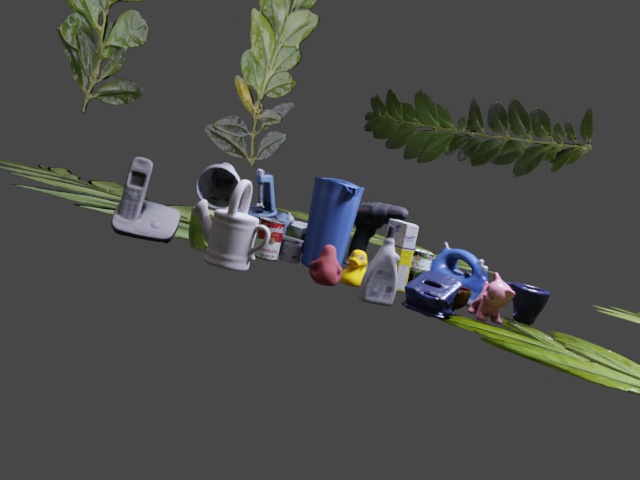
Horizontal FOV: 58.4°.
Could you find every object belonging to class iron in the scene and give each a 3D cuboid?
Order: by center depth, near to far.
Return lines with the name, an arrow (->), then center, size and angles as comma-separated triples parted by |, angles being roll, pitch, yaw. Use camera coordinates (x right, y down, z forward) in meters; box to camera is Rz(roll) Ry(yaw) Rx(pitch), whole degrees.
iron -> 0.392, 0.095, 1.560 | 0.119, 0.141, 0.257 | 10, 7, -27

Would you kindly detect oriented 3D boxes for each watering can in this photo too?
watering can -> -0.193, -0.039, 1.251 | 0.173, 0.194, 0.101 | 12, 6, -11

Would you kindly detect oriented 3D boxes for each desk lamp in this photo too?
desk lamp -> -0.295, -0.118, 1.654 | 0.118, 0.213, 0.203 | 13, 6, -7

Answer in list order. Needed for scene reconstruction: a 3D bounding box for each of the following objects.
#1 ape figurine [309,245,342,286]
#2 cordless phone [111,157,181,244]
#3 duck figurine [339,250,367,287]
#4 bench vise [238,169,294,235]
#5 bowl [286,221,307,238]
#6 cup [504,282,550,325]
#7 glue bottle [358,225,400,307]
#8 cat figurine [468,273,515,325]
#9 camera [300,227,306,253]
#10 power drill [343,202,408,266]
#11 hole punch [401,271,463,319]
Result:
ape figurine -> 0.017, 0.056, 1.320 | 0.078, 0.092, 0.076 | 14, 6, 2
cordless phone -> -0.393, -0.092, 1.330 | 0.147, 0.185, 0.094 | 13, 6, -8
duck figurine -> 0.093, 0.067, 1.419 | 0.077, 0.086, 0.105 | 16, 7, 23
bench vise -> -0.167, -0.100, 1.738 | 0.121, 0.220, 0.208 | 17, 7, 27
bowl -> -0.059, -0.015, 1.886 | 0.167, 0.075, 0.167 | 13, 6, -1
cup -> 0.507, 0.160, 1.440 | 0.117, 0.095, 0.092 | 17, 7, 33
glue bottle -> 0.138, 0.053, 1.233 | 0.078, 0.173, 0.037 | 12, 6, -16
cat figurine -> 0.408, 0.134, 1.355 | 0.067, 0.118, 0.128 | 13, 6, -5
camera -> 0.016, 0.006, 1.735 | 0.143, 0.101, 0.136 | 12, 6, -10
power drill -> 0.148, -0.016, 1.720 | 0.228, 0.208, 0.076 | 18, 8, 38
hole punch -> 0.250, 0.119, 1.271 | 0.108, 0.091, 0.101 | 18, 8, 36
